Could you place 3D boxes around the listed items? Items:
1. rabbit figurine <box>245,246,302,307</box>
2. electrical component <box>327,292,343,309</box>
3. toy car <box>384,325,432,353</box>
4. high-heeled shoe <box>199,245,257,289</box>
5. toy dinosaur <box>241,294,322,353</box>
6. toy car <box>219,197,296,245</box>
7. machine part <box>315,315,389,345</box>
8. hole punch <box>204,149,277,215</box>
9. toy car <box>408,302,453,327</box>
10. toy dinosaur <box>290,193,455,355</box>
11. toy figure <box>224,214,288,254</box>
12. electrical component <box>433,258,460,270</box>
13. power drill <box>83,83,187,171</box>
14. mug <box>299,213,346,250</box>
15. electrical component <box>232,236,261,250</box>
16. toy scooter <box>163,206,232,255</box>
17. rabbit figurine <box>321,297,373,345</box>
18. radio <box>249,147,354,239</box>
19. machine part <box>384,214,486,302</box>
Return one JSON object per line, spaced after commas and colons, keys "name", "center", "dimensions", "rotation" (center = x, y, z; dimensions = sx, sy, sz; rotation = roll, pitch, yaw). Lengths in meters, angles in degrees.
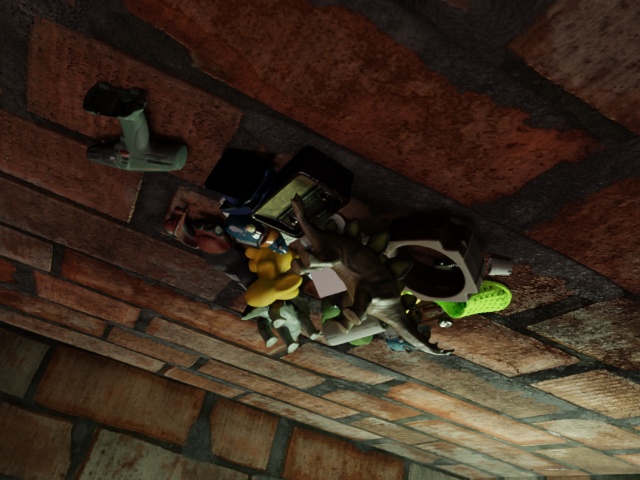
{"name": "rabbit figurine", "center": [-0.129, 0.100, 1.381], "dimensions": [0.162, 0.173, 0.121], "rotation": [20, 146, 0]}
{"name": "electrical component", "center": [0.083, 0.140, 1.395], "dimensions": [0.115, 0.134, 0.058], "rotation": [-3, 113, -23]}
{"name": "toy car", "center": [0.243, 0.263, 1.578], "dimensions": [0.103, 0.109, 0.162], "rotation": [49, 153, -11]}
{"name": "high-heeled shoe", "center": [-0.247, 0.057, 1.497], "dimensions": [0.248, 0.086, 0.145], "rotation": [48, 179, -13]}
{"name": "toy dinosaur", "center": [-0.125, 0.199, 1.499], "dimensions": [0.131, 0.192, 0.404], "rotation": [-40, 144, 3]}
{"name": "toy car", "center": [-0.140, -0.050, 1.248], "dimensions": [0.201, 0.056, 0.073], "rotation": [27, 148, -21]}
{"name": "machine part", "center": [0.095, 0.229, 1.451], "dimensions": [0.243, 0.079, 0.079], "rotation": [-23, 135, 27]}
{"name": "hole punch", "center": [-0.153, -0.109, 1.088], "dimensions": [0.116, 0.142, 0.092], "rotation": [18, 151, 22]}
{"name": "toy car", "center": [0.285, 0.199, 1.446], "dimensions": [0.053, 0.089, 0.202], "rotation": [25, 150, -26]}
{"name": "toy dinosaur", "center": [0.100, 0.089, 1.073], "dimensions": [0.471, 0.198, 0.105], "rotation": [53, 152, -11]}
{"name": "toy figure", "center": [-0.137, -0.014, 1.201], "dimensions": [0.154, 0.064, 0.057], "rotation": [23, 105, -23]}
{"name": "electrical component", "center": [0.297, 0.066, 1.285], "dimensions": [0.094, 0.021, 0.063], "rotation": [-2, 146, 27]}
{"name": "power drill", "center": [-0.394, -0.209, 1.070], "dimensions": [0.232, 0.086, 0.207], "rotation": [9, 146, 7]}
{"name": "mug", "center": [-0.003, -0.004, 1.224], "dimensions": [0.080, 0.109, 0.107], "rotation": [31, 158, -24]}
{"name": "electrical component", "center": [-0.159, -0.014, 1.326], "dimensions": [0.119, 0.048, 0.074], "rotation": [13, 151, 5]}
{"name": "toy scooter", "center": [-0.309, -0.030, 1.342], "dimensions": [0.184, 0.075, 0.135], "rotation": [18, 149, 4]}
{"name": "rabbit figurine", "center": [0.070, 0.218, 1.580], "dimensions": [0.170, 0.121, 0.159], "rotation": [40, 153, -14]}
{"name": "radio", "center": [-0.039, -0.089, 1.119], "dimensions": [0.131, 0.073, 0.229], "rotation": [28, 148, -21]}
{"name": "machine part", "center": [0.242, 0.040, 1.164], "dimensions": [0.202, 0.087, 0.200], "rotation": [-1, 135, 41]}
